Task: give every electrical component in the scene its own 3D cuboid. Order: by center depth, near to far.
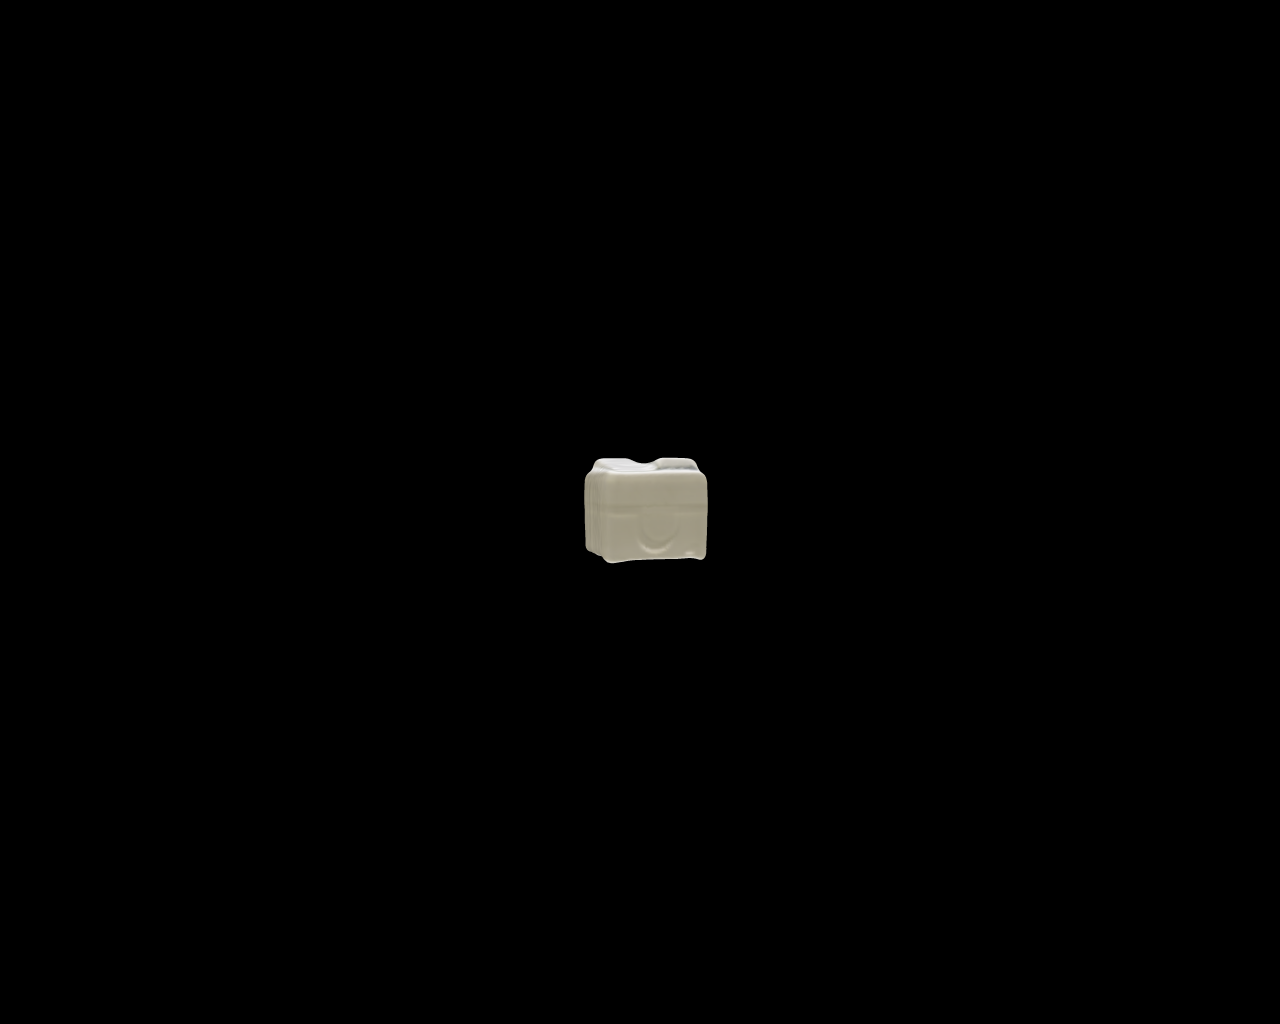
[{"bbox_3d":[0.001,-0.003,0.650,0.062,0.061,0.096,0,3,-11],"label":"electrical component"}]
